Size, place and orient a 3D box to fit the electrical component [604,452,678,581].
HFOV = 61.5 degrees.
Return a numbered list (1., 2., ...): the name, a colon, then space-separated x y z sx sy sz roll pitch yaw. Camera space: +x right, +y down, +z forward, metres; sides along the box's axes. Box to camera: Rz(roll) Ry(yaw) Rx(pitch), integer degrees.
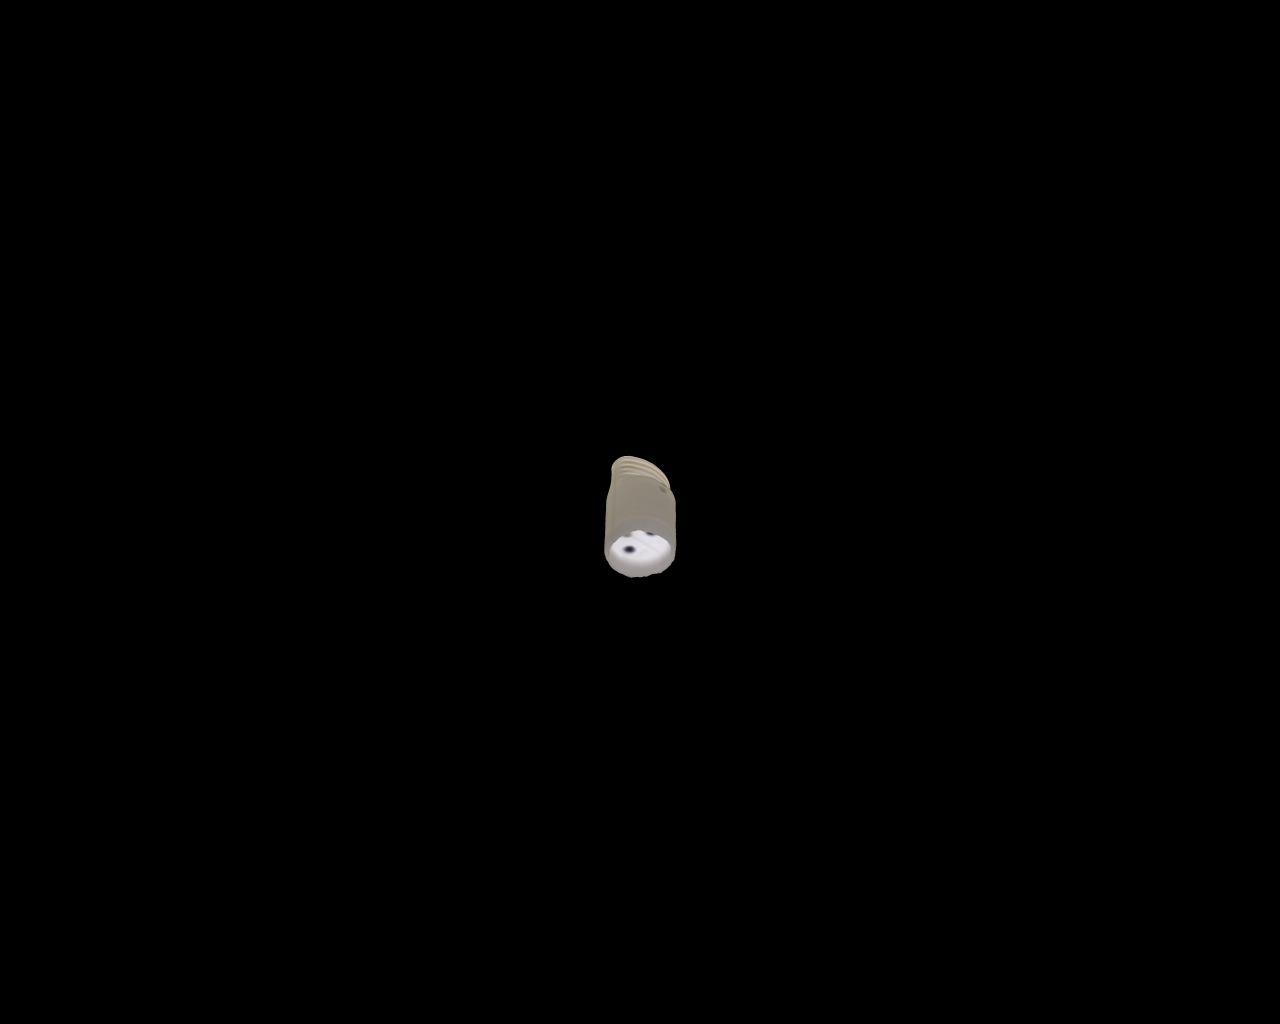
1. electrical component: 0.001 -0.003 0.650 0.043 0.081 0.043 0 -45 0
